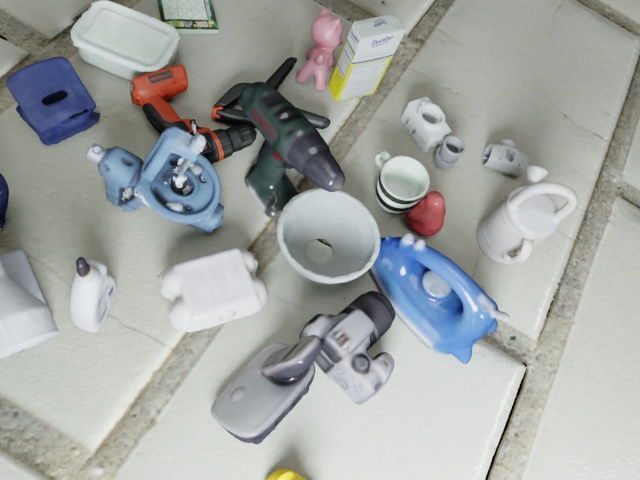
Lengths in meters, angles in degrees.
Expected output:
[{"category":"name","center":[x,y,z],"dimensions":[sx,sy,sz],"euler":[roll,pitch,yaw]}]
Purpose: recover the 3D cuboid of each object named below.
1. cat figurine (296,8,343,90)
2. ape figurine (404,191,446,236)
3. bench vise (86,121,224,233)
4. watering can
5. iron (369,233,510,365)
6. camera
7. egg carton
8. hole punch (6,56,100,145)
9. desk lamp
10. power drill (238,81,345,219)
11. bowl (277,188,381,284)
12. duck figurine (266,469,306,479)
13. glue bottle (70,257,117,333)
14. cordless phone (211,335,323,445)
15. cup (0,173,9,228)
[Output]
[{"category":"cat figurine","center":[0.007,-0.372,1.089],"dimensions":[0.067,0.117,0.128],"euler":[18,61,-5]},{"category":"ape figurine","center":[0.190,-0.053,0.994],"dimensions":[0.078,0.092,0.076],"euler":[-12,68,-20]},{"category":"bench vise","center":[-0.236,-0.094,0.824],"dimensions":[0.208,0.219,0.121],"euler":[5,63,-12]},{"category":"watering can","center":[0.355,-0.049,0.978],"dimensions":[0.101,0.194,0.173],"euler":[-1,64,-15]},{"category":"iron","center":[0.178,0.065,0.903],"dimensions":[0.258,0.141,0.119],"euler":[44,62,9]},{"category":"camera","center":[0.064,0.147,0.854],"dimensions":[0.137,0.100,0.143],"euler":[-39,79,-28]},{"category":"egg carton","center":[-0.156,0.074,0.849],"dimensions":[0.150,0.069,0.107],"euler":[-17,70,-22]},{"category":"hole punch","center":[-0.421,-0.223,0.912],"dimensions":[0.109,0.091,0.101],"euler":[-37,78,-27]},{"category":"desk lamp","center":[-0.403,0.075,0.698],"dimensions":[0.118,0.213,0.203],"euler":[-24,72,-24]},{"category":"power drill","center":[-0.054,-0.124,0.896],"dimensions":[0.076,0.208,0.229],"euler":[-29,74,-25]},{"category":"bowl","center":[0.009,0.003,0.926],"dimensions":[0.168,0.074,0.167],"euler":[6,63,-12]},{"category":"duck figurine","center":[-0.029,0.345,0.738],"dimensions":[0.078,0.086,0.104],"euler":[-22,72,-24]},{"category":"glue bottle","center":[-0.303,0.062,0.755],"dimensions":[0.037,0.173,0.078],"euler":[19,61,-5]},{"category":"cordless phone","center":[-0.064,0.188,0.750],"dimensions":[0.094,0.185,0.148],"euler":[39,61,6]},{"category":"cup","center":[-0.473,-0.036,0.802],"dimensions":[0.092,0.095,0.117],"euler":[-25,73,-25]}]
